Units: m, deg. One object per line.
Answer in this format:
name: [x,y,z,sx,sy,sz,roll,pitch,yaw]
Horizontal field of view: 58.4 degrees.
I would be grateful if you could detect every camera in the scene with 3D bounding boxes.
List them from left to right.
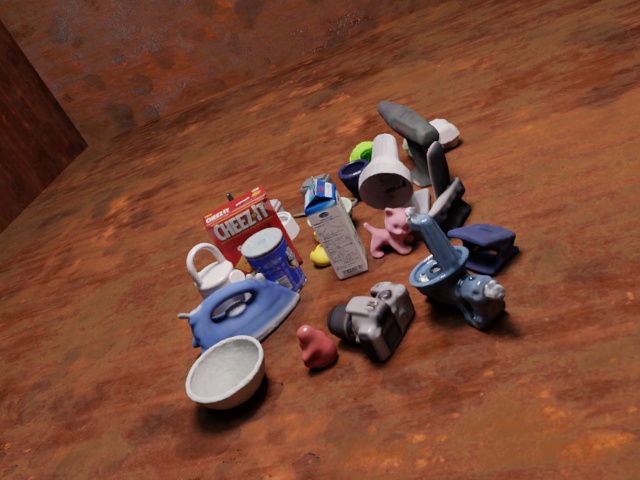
camera: [0.087,0.141,1.089,0.136,0.101,0.143,1,40,40]

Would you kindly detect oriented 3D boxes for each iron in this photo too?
iron: [-0.176,0.148,1.248,0.258,0.142,0.118,-35,31,-14]

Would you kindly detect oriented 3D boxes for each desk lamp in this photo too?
desk lamp: [0.172,-0.126,1.327,0.117,0.214,0.203,-15,32,21]

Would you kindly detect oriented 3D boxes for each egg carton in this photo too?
egg carton: [0.310,-0.279,1.603,0.150,0.069,0.107,-27,30,0]

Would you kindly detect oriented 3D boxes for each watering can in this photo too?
watering can: [-0.234,0.091,1.331,0.172,0.194,0.101,-12,33,25]

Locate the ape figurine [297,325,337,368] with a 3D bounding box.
ape figurine: [-0.014,0.197,1.090,0.075,0.092,0.078,4,42,42]

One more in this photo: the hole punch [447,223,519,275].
hole punch: [0.321,0.000,1.133,0.101,0.091,0.108,-40,32,-21]

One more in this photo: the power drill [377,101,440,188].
power drill: [0.237,-0.248,1.471,0.076,0.209,0.229,-33,30,-10]

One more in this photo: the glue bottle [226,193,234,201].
glue bottle: [-0.210,-0.058,1.568,0.037,0.173,0.078,-1,39,38]

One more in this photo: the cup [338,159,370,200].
cup: [0.118,-0.161,1.547,0.117,0.095,0.092,-11,33,26]

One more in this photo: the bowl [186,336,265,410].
bowl: [-0.172,0.271,1.119,0.167,0.075,0.167,-20,30,13]

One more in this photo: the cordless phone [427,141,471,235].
cordless phone: [0.254,-0.111,1.266,0.093,0.185,0.148,-2,38,37]

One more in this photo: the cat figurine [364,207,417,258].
cat figurine: [0.160,-0.028,1.280,0.127,0.118,0.067,-10,34,27]

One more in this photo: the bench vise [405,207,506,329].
bench vise: [0.236,0.037,1.012,0.206,0.220,0.122,4,42,42]

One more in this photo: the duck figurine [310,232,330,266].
duck figurine: [0.013,0.005,1.378,0.105,0.086,0.077,-40,32,-21]
